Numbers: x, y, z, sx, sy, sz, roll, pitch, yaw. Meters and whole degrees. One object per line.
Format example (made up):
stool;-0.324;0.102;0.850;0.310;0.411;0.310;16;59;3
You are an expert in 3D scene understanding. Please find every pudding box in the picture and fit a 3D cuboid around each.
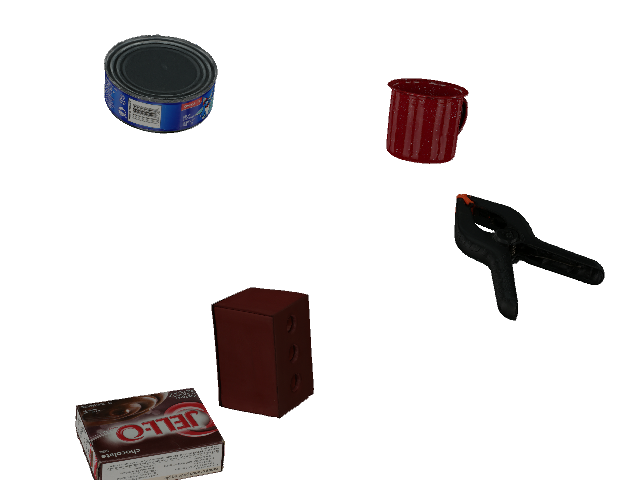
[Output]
pudding box;-0.150;0.174;0.937;0.113;0.039;0.090;-8;26;-22

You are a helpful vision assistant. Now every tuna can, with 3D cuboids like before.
tuna can;-0.124;-0.121;0.823;0.086;0.034;0.086;6;43;-6

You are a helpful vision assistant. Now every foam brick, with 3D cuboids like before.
foam brick;-0.040;0.078;0.760;0.051;0.078;0.052;5;17;29

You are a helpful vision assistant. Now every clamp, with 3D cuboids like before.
clamp;0.199;0.008;1.071;0.120;0.039;0.171;-9;43;-21

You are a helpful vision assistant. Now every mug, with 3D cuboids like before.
mug;0.129;-0.140;1.246;0.117;0.081;0.093;-15;28;-42
